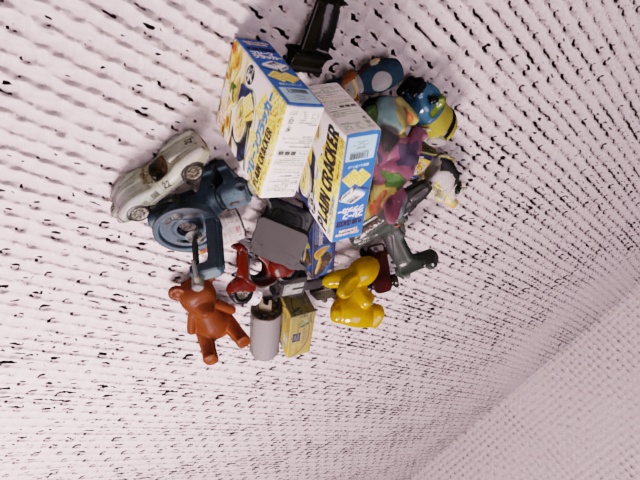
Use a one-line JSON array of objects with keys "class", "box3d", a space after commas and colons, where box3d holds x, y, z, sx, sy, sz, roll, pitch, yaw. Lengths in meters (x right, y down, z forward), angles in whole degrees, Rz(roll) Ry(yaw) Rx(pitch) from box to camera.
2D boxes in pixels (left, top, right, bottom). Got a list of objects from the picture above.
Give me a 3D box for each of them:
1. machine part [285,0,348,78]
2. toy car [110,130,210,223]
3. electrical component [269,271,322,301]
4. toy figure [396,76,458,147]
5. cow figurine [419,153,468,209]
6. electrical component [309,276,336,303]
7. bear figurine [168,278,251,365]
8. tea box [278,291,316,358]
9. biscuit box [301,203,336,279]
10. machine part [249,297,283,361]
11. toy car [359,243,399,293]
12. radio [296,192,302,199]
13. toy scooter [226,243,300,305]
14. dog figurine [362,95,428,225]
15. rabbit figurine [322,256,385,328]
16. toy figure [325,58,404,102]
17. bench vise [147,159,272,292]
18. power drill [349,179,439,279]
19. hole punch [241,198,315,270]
[{"class": "machine part", "box3d": [-0.007, -0.335, 0.881, 0.084, 0.039, 0.138, 5, 129, -31]}, {"class": "toy car", "box3d": [-0.274, -0.105, 0.908, 0.202, 0.074, 0.056, -36, 144, 3]}, {"class": "electrical component", "box3d": [-0.057, 0.098, 1.285, 0.119, 0.048, 0.074, -12, 137, -24]}, {"class": "toy figure", "box3d": [0.222, -0.259, 1.081, 0.089, 0.082, 0.180, -38, 138, 8]}, {"class": "cow figurine", "box3d": [0.297, -0.141, 1.267, 0.098, 0.068, 0.167, -50, 140, 10]}, {"class": "electrical component", "box3d": [0.018, 0.120, 1.366, 0.078, 0.045, 0.102, -16, 145, 25]}, {"class": "bear figurine", "box3d": [-0.241, 0.164, 1.170, 0.120, 0.132, 0.195, -26, 147, -14]}, {"class": "tea box", "box3d": [-0.065, 0.205, 1.352, 0.068, 0.098, 0.169, -13, 138, -22]}, {"class": "biscuit box", "box3d": [-0.002, -0.004, 1.207, 0.063, 0.059, 0.202, -18, 138, -19]}, {"class": "machine part", "box3d": [-0.136, 0.224, 1.338, 0.079, 0.079, 0.243, -14, 136, -22]}, {"class": "toy car", "box3d": [0.154, 0.070, 1.394, 0.089, 0.053, 0.201, -13, 137, 5]}, {"class": "radio", "box3d": [-0.014, -0.150, 1.036, 0.131, 0.073, 0.229, -40, 138, 6]}, {"class": "toy scooter", "box3d": [-0.129, 0.048, 1.164, 0.184, 0.075, 0.135, -27, 118, -23]}, {"class": "dog figurine", "box3d": [0.123, -0.139, 1.028, 0.191, 0.109, 0.219, 39, 63, -51]}, {"class": "rabbit figurine", "box3d": [0.082, 0.116, 1.304, 0.162, 0.122, 0.173, 14, 101, -38]}, {"class": "toy figure", "box3d": [0.075, -0.286, 0.974, 0.154, 0.058, 0.064, -22, 101, -11]}, {"class": "bench vise", "box3d": [-0.195, -0.021, 0.934, 0.224, 0.241, 0.128, -12, 142, -1]}, {"class": "power drill", "box3d": [0.195, -0.015, 1.241, 0.232, 0.086, 0.207, -27, 123, 22]}, {"class": "hole punch", "box3d": [-0.076, -0.016, 1.097, 0.142, 0.092, 0.115, 21, 130, -5]}]
